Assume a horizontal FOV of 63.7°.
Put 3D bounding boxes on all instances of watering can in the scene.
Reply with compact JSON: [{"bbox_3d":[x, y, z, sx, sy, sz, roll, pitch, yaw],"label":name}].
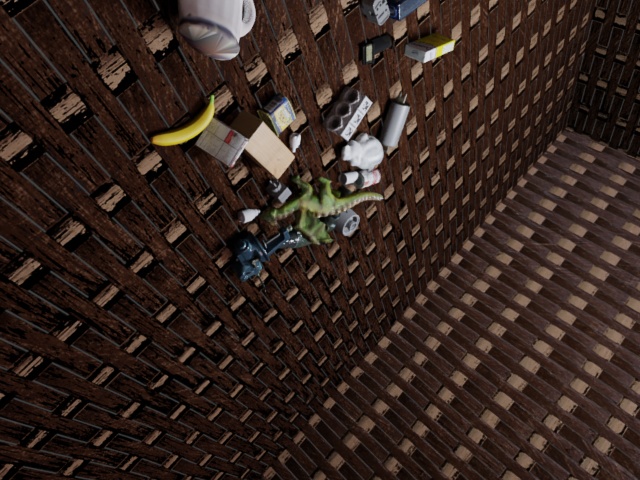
[{"bbox_3d":[-0.256,-0.517,1.076,0.346,0.103,0.226,14,74,-56],"label":"watering can"}]

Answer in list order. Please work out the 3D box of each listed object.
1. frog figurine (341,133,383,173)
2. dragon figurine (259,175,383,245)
[{"bbox_3d":[0.150,-0.323,1.859,0.158,0.122,0.139,17,73,-49],"label":"frog figurine"},{"bbox_3d":[0.005,-0.086,1.713,0.119,0.410,0.248,97,-1,-61],"label":"dragon figurine"}]
